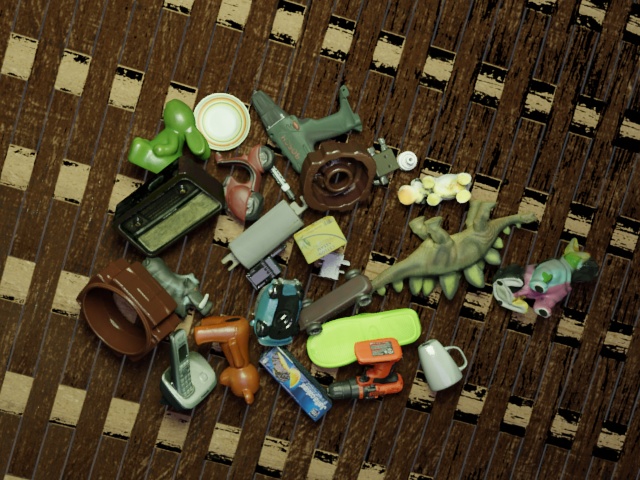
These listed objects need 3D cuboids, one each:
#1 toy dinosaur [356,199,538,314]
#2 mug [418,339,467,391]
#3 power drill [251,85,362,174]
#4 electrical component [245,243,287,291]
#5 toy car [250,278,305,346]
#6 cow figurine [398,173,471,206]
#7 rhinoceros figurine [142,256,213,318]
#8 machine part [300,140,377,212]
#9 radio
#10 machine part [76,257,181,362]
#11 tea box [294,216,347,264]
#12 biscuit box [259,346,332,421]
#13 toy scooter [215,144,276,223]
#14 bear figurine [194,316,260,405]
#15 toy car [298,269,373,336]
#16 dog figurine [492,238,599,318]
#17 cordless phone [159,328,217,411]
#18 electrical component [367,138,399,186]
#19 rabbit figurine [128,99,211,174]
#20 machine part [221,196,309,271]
[{"bbox_3d":[0.287,0.036,1.255,0.472,0.105,0.198,-19,97,1],"label":"toy dinosaur"},{"bbox_3d":[0.290,0.288,1.282,0.109,0.081,0.107,-29,86,4],"label":"mug"},{"bbox_3d":[-0.021,-0.275,1.230,0.207,0.086,0.232,-28,96,-5],"label":"power drill"},{"bbox_3d":[-0.114,0.061,1.249,0.119,0.075,0.047,-37,94,-3],"label":"electrical component"},{"bbox_3d":[-0.106,0.156,1.235,0.109,0.103,0.161,4,101,-38],"label":"toy car"},{"bbox_3d":[0.269,-0.120,1.258,0.167,0.098,0.068,-5,100,16],"label":"cow figurine"},{"bbox_3d":[-0.337,0.114,1.243,0.190,0.073,0.112,39,83,-4],"label":"rhinoceros figurine"},{"bbox_3d":[0.038,-0.142,1.210,0.179,0.056,0.179,-10,132,-11],"label":"machine part"},{"bbox_3d":[-0.333,-0.072,1.176,0.230,0.073,0.131,-33,129,14],"label":"radio"},{"bbox_3d":[-0.424,0.156,1.180,0.201,0.087,0.201,49,129,-5],"label":"machine part"},{"bbox_3d":[-0.002,-0.004,1.201,0.098,0.169,0.068,-29,95,1],"label":"tea box"},{"bbox_3d":[-0.056,0.331,1.272,0.059,0.063,0.202,-42,94,1],"label":"biscuit box"},{"bbox_3d":[-0.186,-0.137,1.231,0.135,0.075,0.183,15,94,3],"label":"toy scooter"},{"bbox_3d":[-0.208,0.276,1.237,0.132,0.120,0.195,-4,99,0],"label":"bear figurine"},{"bbox_3d":[0.033,0.147,1.246,0.202,0.053,0.089,-34,54,12],"label":"toy car"},{"bbox_3d":[0.539,0.079,1.275,0.219,0.192,0.108,-34,115,-30],"label":"dog figurine"},{"bbox_3d":[-0.299,0.271,1.205,0.089,0.146,0.184,6,107,18],"label":"cordless phone"},{"bbox_3d":[0.137,-0.178,1.264,0.078,0.045,0.102,-33,96,-18],"label":"electrical component"},{"bbox_3d":[-0.324,-0.223,1.190,0.159,0.121,0.170,24,93,-2],"label":"rabbit figurine"},{"bbox_3d":[-0.123,-0.012,1.241,0.243,0.079,0.079,-38,95,-1],"label":"machine part"}]
